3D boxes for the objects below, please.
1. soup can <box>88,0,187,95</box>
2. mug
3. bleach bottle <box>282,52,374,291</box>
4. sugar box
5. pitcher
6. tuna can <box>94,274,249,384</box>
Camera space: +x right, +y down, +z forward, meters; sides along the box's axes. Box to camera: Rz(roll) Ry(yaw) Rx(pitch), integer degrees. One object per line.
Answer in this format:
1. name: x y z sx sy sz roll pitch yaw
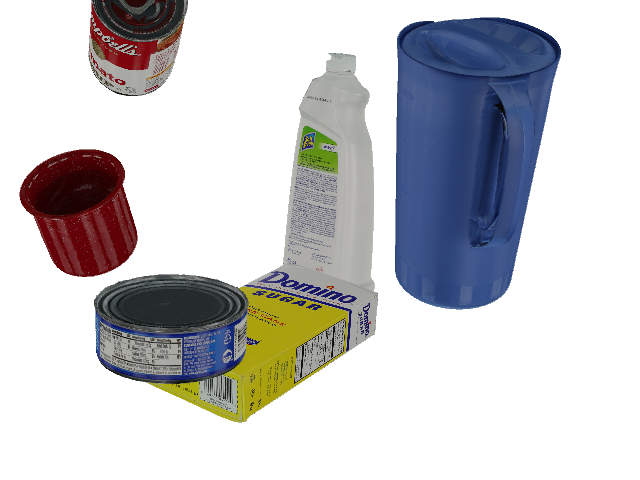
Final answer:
1. soup can: -0.139 -0.158 0.800 0.068 0.068 0.102 0 -16 -14
2. mug: -0.213 -0.030 0.966 0.093 0.081 0.117 -9 43 0
3. bleach bottle: 0.017 -0.069 1.124 0.103 0.251 0.067 15 16 35
4. sugar box: -0.041 0.072 0.815 0.093 0.048 0.175 18 30 30
5. pitcher: 0.128 -0.058 0.920 0.145 0.243 0.149 18 36 25
6. tuna can: -0.083 0.049 0.600 0.086 0.034 0.086 2 17 -1
